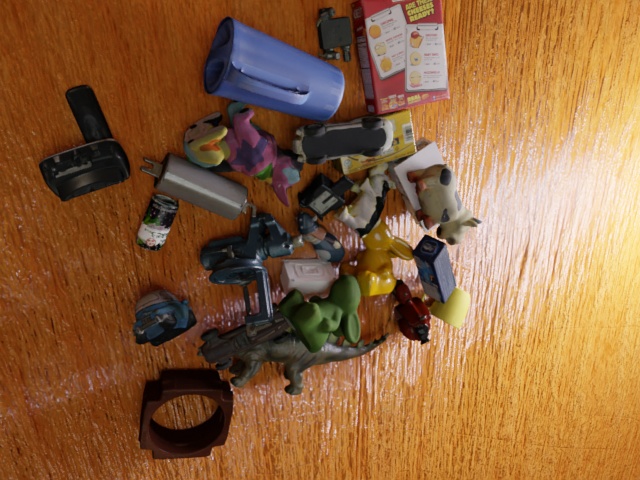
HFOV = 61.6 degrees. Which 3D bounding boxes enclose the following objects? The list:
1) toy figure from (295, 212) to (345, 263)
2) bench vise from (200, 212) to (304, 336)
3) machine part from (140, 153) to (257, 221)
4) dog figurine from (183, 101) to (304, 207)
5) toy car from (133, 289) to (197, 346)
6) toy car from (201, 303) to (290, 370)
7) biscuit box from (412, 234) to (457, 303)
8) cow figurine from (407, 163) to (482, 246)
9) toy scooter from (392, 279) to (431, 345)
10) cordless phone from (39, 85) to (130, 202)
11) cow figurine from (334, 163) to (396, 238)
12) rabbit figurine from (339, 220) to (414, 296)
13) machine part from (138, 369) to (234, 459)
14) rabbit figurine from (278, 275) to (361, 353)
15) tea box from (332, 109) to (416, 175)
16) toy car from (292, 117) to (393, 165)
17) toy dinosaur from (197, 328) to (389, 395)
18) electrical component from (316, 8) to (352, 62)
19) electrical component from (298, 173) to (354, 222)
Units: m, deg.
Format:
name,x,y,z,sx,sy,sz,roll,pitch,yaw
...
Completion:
name,x,y,z,sx,sy,sz,roll,pitch,yaw
toy figure,-0.001,-0.005,1.175,0.064,0.058,0.154,-27,134,22
bench vise,-0.131,0.073,1.105,0.224,0.128,0.240,-7,72,-6
machine part,-0.231,-0.103,1.052,0.243,0.079,0.079,22,105,-26
dog figurine,-0.138,-0.150,1.049,0.191,0.109,0.219,-32,122,-4
toy car,-0.335,0.155,1.114,0.109,0.161,0.103,-30,76,4
toy car,-0.155,0.206,1.148,0.202,0.053,0.089,-22,101,-9
biscuit box,0.271,0.070,1.265,0.063,0.059,0.202,-51,145,-17
cow figurine,0.274,-0.075,1.167,0.127,0.086,0.194,-21,117,-2
toy scooter,0.232,0.192,1.311,0.075,0.135,0.183,-28,120,-8
cordless phone,-0.438,-0.172,0.961,0.147,0.089,0.184,-20,107,-9
cow figurine,0.113,-0.090,1.164,0.098,0.068,0.167,37,85,-14
rabbit figurine,0.134,0.033,1.222,0.162,0.122,0.173,-3,95,-21
machine part,-0.311,0.402,1.248,0.201,0.087,0.201,5,113,-21
rabbit figurine,0.026,0.154,1.139,0.170,0.121,0.159,-37,110,-15
tea box,0.107,-0.209,1.124,0.170,0.068,0.098,-16,114,-10
toy car,0.045,-0.194,1.043,0.202,0.056,0.073,-9,118,-12
toy dinosaur,-0.054,0.255,1.262,0.471,0.105,0.198,10,106,-27
electrical component,0.025,-0.391,1.029,0.078,0.045,0.102,-8,116,-14
electrical component,0.017,-0.102,1.134,0.074,0.048,0.119,32,119,-27
